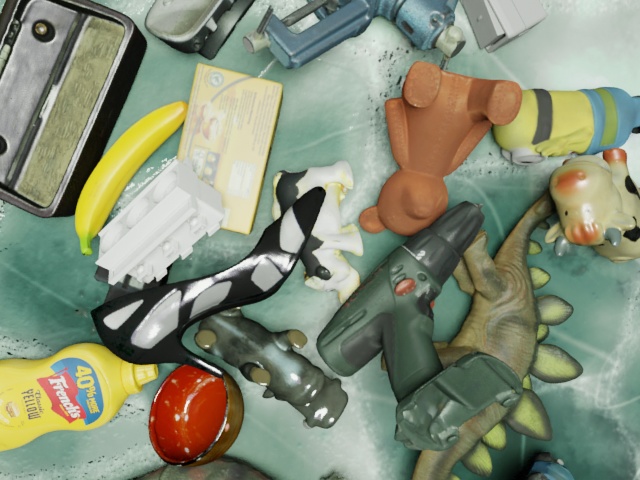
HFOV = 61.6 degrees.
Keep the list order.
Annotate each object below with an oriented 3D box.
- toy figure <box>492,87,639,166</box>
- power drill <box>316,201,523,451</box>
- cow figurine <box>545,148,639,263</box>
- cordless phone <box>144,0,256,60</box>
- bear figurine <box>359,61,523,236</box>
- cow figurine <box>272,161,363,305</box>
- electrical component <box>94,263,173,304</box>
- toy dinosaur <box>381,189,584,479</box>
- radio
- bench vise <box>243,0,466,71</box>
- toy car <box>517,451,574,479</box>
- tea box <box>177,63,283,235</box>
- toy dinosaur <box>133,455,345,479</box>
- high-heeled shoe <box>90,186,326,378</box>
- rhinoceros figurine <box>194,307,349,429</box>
[{"bbox_3d":[0.293,-0.139,0.628,0.180,0.082,0.089,-11,81,1],"label":"toy figure"},{"bbox_3d":[0.102,0.076,0.515,0.232,0.207,0.086,-41,125,10],"label":"power drill"},{"bbox_3d":[0.301,-0.029,0.575,0.194,0.086,0.127,26,61,-40],"label":"cow figurine"},{"bbox_3d":[-0.119,-0.267,0.536,0.088,0.184,0.146,36,89,-10],"label":"cordless phone"},{"bbox_3d":[0.115,-0.082,0.577,0.120,0.132,0.195,14,104,-5],"label":"bear figurine"},{"bbox_3d":[-0.001,-0.001,0.614,0.098,0.068,0.167,-8,93,-5],"label":"cow figurine"},{"bbox_3d":[-0.210,0.039,0.609,0.075,0.048,0.119,17,91,-5],"label":"electrical component"},{"bbox_3d":[0.179,0.157,0.618,0.198,0.105,0.471,28,90,-6],"label":"toy dinosaur"},{"bbox_3d":[-0.294,-0.149,0.581,0.131,0.073,0.229,24,90,-6],"label":"radio"},{"bbox_3d":[0.033,-0.244,0.571,0.240,0.129,0.223,-37,87,-20],"label":"bench vise"},{"bbox_3d":[0.255,0.316,0.598,0.103,0.161,0.109,41,109,27],"label":"toy car"},{"bbox_3d":[-0.105,-0.098,0.601,0.098,0.068,0.169,15,91,-5],"label":"tea box"},{"bbox_3d":[-0.106,0.309,0.593,0.405,0.192,0.131,24,126,8],"label":"toy dinosaur"},{"bbox_3d":[-0.108,0.022,0.541,0.145,0.086,0.248,32,80,-3],"label":"high-heeled shoe"},{"bbox_3d":[-0.056,0.140,0.599,0.190,0.112,0.073,32,60,7],"label":"rhinoceros figurine"}]
